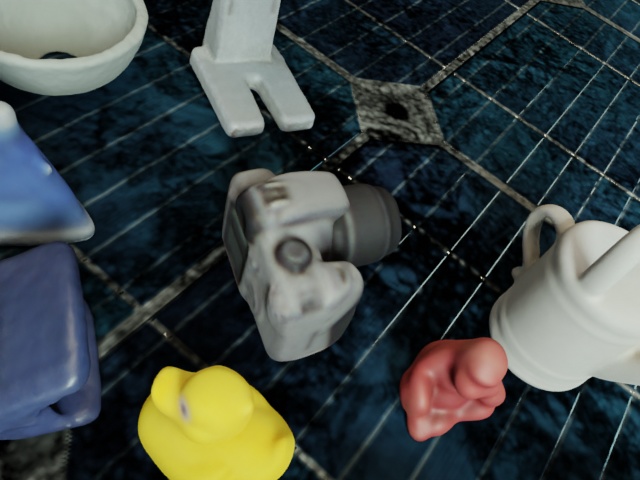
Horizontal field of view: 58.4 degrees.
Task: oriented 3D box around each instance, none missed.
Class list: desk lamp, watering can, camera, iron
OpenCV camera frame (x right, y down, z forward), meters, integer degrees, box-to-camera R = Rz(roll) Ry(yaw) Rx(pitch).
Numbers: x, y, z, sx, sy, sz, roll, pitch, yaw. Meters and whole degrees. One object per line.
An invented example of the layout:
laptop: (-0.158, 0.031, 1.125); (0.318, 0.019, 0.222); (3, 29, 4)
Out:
desk lamp: (-0.060, -0.245, 0.542); (0.118, 0.213, 0.203); (-15, 61, -26)
watering can: (0.225, 0.040, 0.439); (0.172, 0.194, 0.101); (42, 54, 14)
camera: (0.004, 0.002, 0.455); (0.137, 0.101, 0.143); (-11, 59, -24)
iron: (-0.286, -0.086, 0.399); (0.258, 0.141, 0.118); (19, 52, -4)

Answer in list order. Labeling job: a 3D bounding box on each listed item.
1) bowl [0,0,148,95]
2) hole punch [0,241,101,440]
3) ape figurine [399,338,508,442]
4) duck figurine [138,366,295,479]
bowl: (-0.245, -0.187, 0.528); (0.167, 0.074, 0.167); (9, 53, -12)
hole punch: (-0.191, 0.066, 0.350); (0.101, 0.091, 0.108); (-8, 58, -23)
ape figurine: (0.103, 0.101, 0.419); (0.078, 0.092, 0.076); (19, 51, -3)
duck figurine: (-0.062, 0.113, 0.361); (0.104, 0.086, 0.077); (23, 51, 0)
